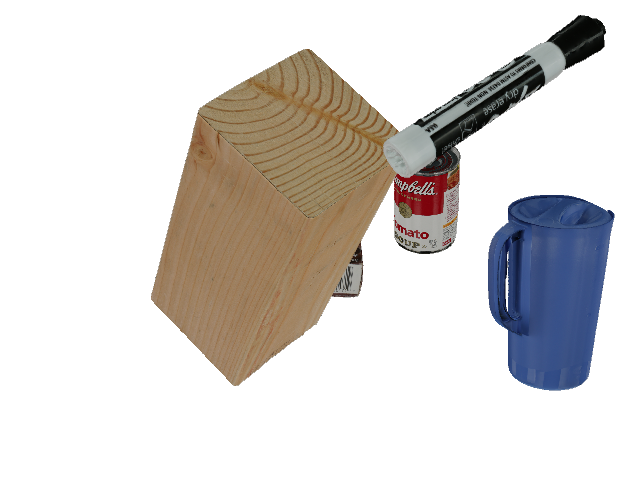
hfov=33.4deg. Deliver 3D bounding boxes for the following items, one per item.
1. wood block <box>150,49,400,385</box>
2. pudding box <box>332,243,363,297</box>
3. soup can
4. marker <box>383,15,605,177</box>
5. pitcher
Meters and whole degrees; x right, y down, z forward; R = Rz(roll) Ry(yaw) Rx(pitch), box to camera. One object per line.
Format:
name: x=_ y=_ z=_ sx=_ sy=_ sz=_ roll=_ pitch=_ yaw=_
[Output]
wood block: x=-0.033 y=-0.007 z=0.670 sx=0.090 sy=0.091 sz=0.206 roll=-36 pitch=-17 yaw=-33
pudding box: x=-0.021 y=0.009 z=0.915 sx=0.113 sy=0.039 sz=0.090 roll=5 pitch=30 yaw=-3
soup can: x=0.110 y=-0.046 z=1.112 sx=0.068 sy=0.102 sz=0.068 roll=-2 pitch=36 yaw=1
marker: x=0.080 y=-0.066 z=0.475 sx=0.121 sy=0.020 sz=0.020 roll=-34 pitch=11 yaw=-16
pitcher: x=0.297 y=0.071 z=1.396 sx=0.149 sy=0.243 sz=0.144 roll=5 pitch=21 yaw=14
